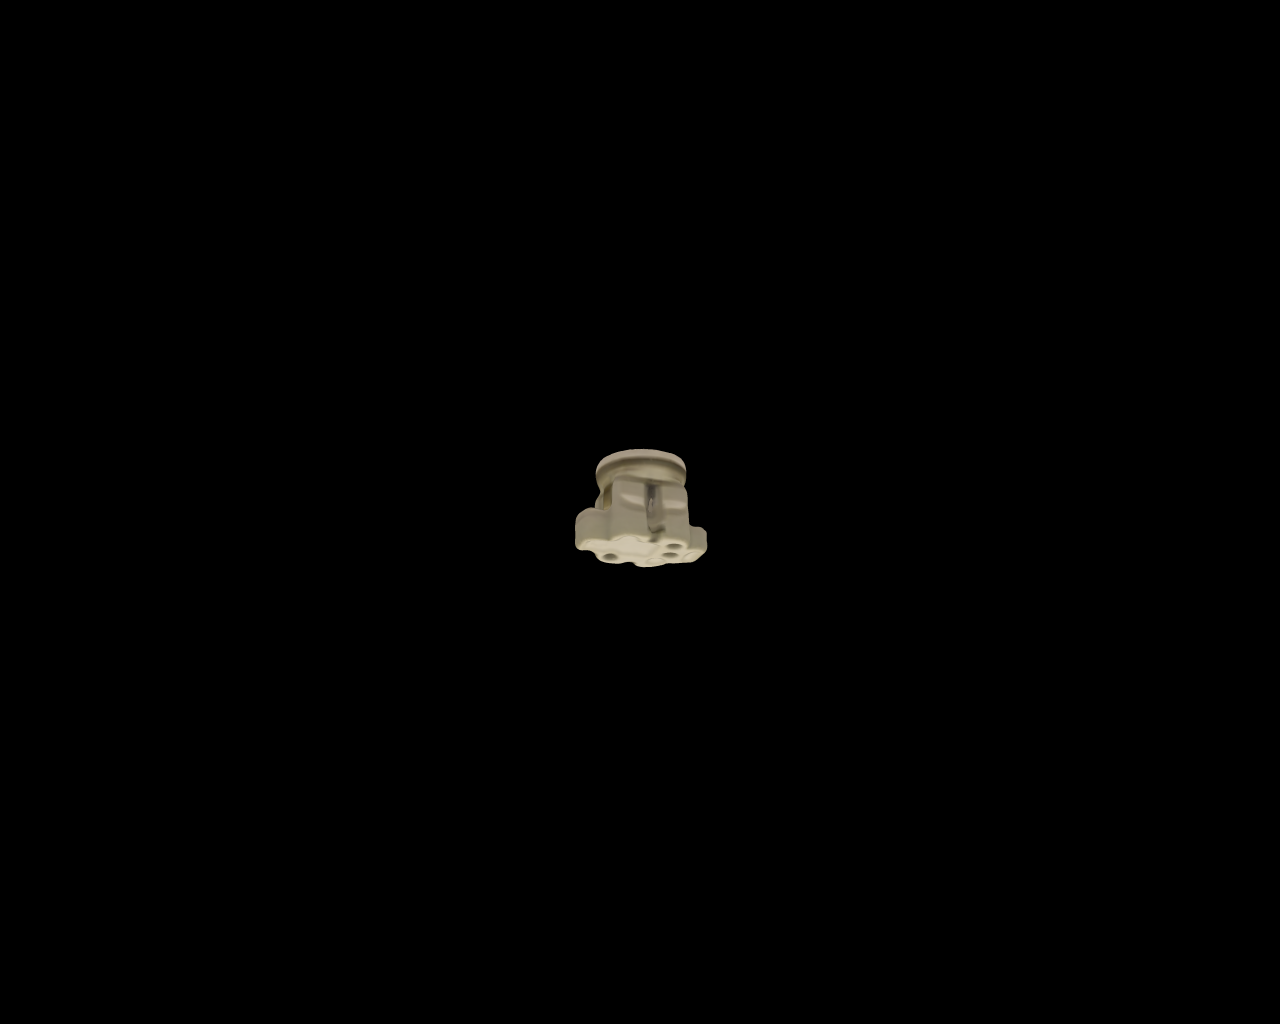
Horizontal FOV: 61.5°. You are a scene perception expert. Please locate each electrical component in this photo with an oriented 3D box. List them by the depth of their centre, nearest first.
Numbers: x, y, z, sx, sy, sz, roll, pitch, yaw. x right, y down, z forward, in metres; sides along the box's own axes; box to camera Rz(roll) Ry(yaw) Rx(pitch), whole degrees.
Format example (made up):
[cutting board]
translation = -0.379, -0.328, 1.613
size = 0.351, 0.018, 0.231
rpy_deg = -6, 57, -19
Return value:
[electrical component]
translation = 0.001, -0.003, 0.650
size = 0.078, 0.057, 0.058
rpy_deg = 8, -24, -18
